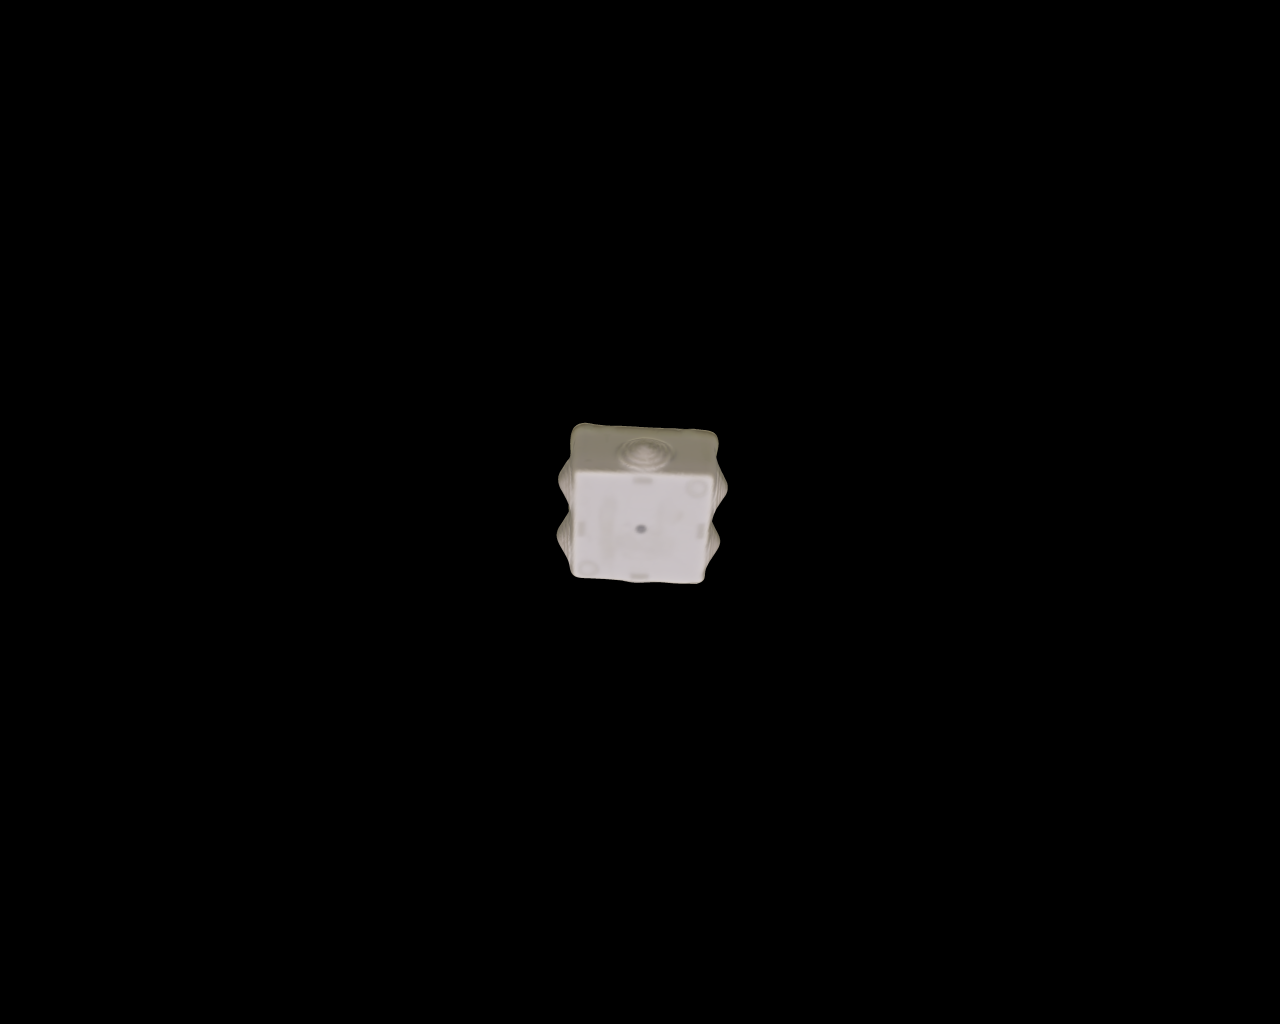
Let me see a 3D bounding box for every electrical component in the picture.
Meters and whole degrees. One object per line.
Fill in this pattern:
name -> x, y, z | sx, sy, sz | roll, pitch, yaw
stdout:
electrical component -> 0.001, -0.003, 0.650 | 0.100, 0.099, 0.048 | 3, 36, -2
